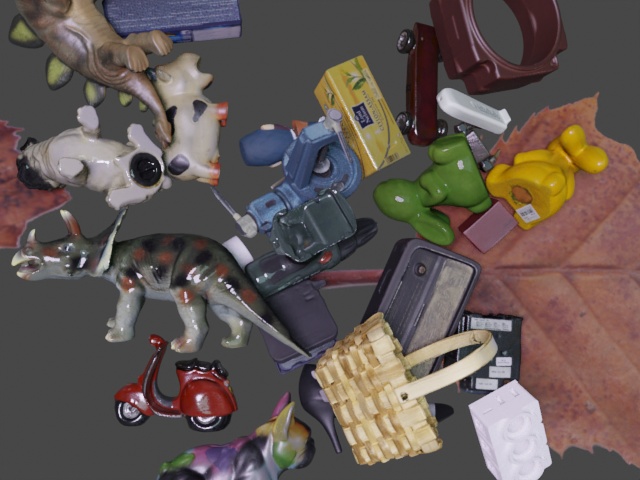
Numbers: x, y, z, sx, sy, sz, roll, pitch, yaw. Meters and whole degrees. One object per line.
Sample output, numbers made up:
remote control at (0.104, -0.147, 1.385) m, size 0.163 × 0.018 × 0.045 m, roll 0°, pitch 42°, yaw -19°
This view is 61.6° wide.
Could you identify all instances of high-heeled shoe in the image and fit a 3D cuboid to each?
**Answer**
high-heeled shoe at (0.089, 0.251, 0.867) m, size 0.249 × 0.086 × 0.145 m, roll -5°, pitch 58°, yaw -25°

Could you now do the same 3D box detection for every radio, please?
radio at (0.149, 0.115, 0.862) m, size 0.131 × 0.073 × 0.229 m, roll 25°, pitch 85°, yaw -7°

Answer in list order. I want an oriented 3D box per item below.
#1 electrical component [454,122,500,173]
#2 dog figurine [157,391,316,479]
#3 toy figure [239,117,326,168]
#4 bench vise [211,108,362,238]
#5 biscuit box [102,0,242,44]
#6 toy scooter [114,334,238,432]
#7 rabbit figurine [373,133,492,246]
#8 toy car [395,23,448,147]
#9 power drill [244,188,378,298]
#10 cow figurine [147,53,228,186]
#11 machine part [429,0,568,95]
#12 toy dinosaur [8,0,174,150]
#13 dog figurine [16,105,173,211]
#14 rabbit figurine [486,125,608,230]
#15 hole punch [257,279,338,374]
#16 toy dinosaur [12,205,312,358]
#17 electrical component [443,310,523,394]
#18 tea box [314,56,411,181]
electrical component at (0.254, -0.149, 0.904) m, size 0.078 × 0.045 × 0.102 m, roll -40°, pitch 91°, yaw 21°
dog figurine at (-0.116, 0.320, 0.803) m, size 0.191 × 0.108 × 0.219 m, roll 31°, pitch 80°, yaw -4°
toy figure at (-0.049, -0.158, 0.851) m, size 0.154 × 0.064 × 0.058 m, roll -16°, pitch 53°, yaw -13°
bench vise at (-0.025, -0.095, 0.772) m, size 0.224 × 0.240 × 0.129 m, roll -21°, pitch 71°, yaw -23°
biscuit box at (-0.225, -0.342, 0.829) m, size 0.203 × 0.059 × 0.062 m, roll -9°, pitch 91°, yaw -9°
toy scooter at (-0.212, 0.212, 0.807) m, size 0.184 × 0.075 × 0.135 m, roll 5°, pitch 88°, yaw -4°
rabbit figurine at (0.175, -0.076, 0.863) m, size 0.170 × 0.121 × 0.159 m, roll -21°, pitch 107°, yaw 20°
toy car at (0.166, -0.253, 0.888) m, size 0.089 × 0.053 × 0.202 m, roll 1°, pitch 87°, yaw -24°
power drill at (-0.002, -0.002, 0.777) m, size 0.232 × 0.207 × 0.086 m, roll -27°, pitch 83°, yaw -11°
cow figurine at (-0.205, -0.187, 0.819) m, size 0.127 × 0.085 × 0.194 m, roll 5°, pitch 88°, yaw -15°
machine part at (0.292, -0.349, 0.873) m, size 0.201 × 0.087 × 0.201 m, roll -15°, pitch 90°, yaw -24°
toy dinosaur at (-0.356, -0.317, 0.736) m, size 0.471 × 0.199 × 0.105 m, roll 56°, pitch 41°, yaw -8°
dog figurine at (-0.329, -0.100, 0.779) m, size 0.172 × 0.191 × 0.121 m, roll 38°, pitch 62°, yaw -34°
rabbit figurine at (0.382, -0.123, 0.881) m, size 0.173 × 0.162 × 0.122 m, roll -37°, pitch 82°, yaw -25°
hole punch at (-0.036, 0.137, 0.837) m, size 0.142 × 0.092 × 0.116 m, roll -24°, pitch 59°, yaw -6°
toy dinosaur at (-0.202, 0.052, 0.762) m, size 0.405 × 0.131 × 0.192 m, roll 6°, pitch 94°, yaw 2°
electrical component at (0.267, 0.185, 0.886) m, size 0.115 × 0.058 × 0.134 m, roll 7°, pitch 87°, yaw -6°
tea box at (0.064, -0.187, 0.847) m, size 0.068 × 0.098 × 0.169 m, roll -29°, pitch 91°, yaw -13°
